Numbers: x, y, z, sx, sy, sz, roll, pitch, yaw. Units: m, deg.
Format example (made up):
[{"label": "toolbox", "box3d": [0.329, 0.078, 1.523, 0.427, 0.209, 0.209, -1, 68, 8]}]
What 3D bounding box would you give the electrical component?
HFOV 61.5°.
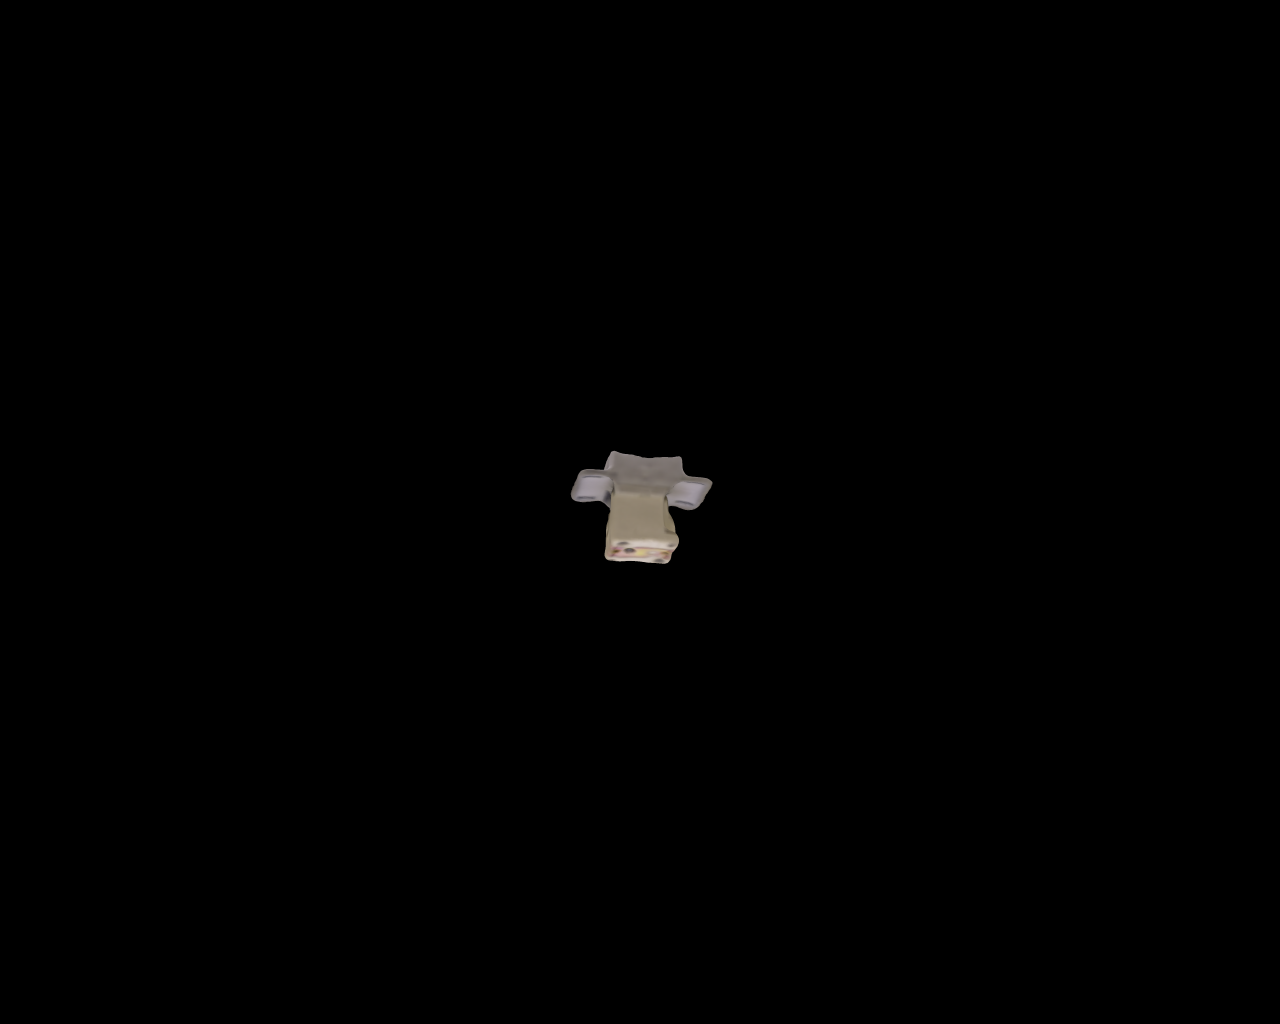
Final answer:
[{"label": "electrical component", "box3d": [0.001, -0.003, 0.650, 0.081, 0.064, 0.042, 4, -24, -9]}]
